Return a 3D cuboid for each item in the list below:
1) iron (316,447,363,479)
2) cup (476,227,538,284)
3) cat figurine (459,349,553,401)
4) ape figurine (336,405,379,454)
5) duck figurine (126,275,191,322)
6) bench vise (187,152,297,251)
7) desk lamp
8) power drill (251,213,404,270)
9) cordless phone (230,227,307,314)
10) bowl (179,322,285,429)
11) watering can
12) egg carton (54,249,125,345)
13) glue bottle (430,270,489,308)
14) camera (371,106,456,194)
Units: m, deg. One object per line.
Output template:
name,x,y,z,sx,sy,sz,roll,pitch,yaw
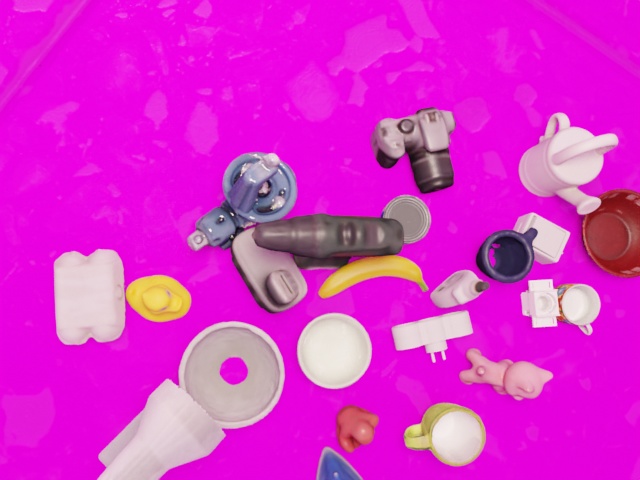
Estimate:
iron,0.055,0.465,0.893,0.119,0.141,0.258,-19,86,-8
cup,0.319,0.023,0.998,0.118,0.095,0.092,-42,89,-9
cat figurine,0.315,0.230,0.962,0.128,0.117,0.067,15,82,-4
ape figurine,0.063,0.311,0.937,0.078,0.092,0.076,-24,86,-8
duck figurine,-0.265,0.094,0.927,0.104,0.086,0.077,16,82,-4
bench vise,-0.112,-0.055,0.894,0.121,0.219,0.207,31,81,-2
desk lamp,-0.239,0.303,0.841,0.118,0.213,0.203,44,81,0
power drill,0.008,0.003,0.907,0.229,0.208,0.076,-2,84,-7
cordless phone,-0.081,0.044,0.904,0.094,0.185,0.147,-35,88,-9
bowl,-0.142,0.216,0.933,0.167,0.074,0.167,1,83,-6
watering can,0.433,-0.133,0.978,0.101,0.194,0.173,-34,88,-9
egg carton,-0.370,0.091,0.924,0.107,0.069,0.150,-5,84,-7
glue bottle,0.239,0.080,0.942,0.078,0.173,0.037,-38,88,-9
camera,0.176,-0.152,0.998,0.143,0.100,0.137,-13,85,-8
